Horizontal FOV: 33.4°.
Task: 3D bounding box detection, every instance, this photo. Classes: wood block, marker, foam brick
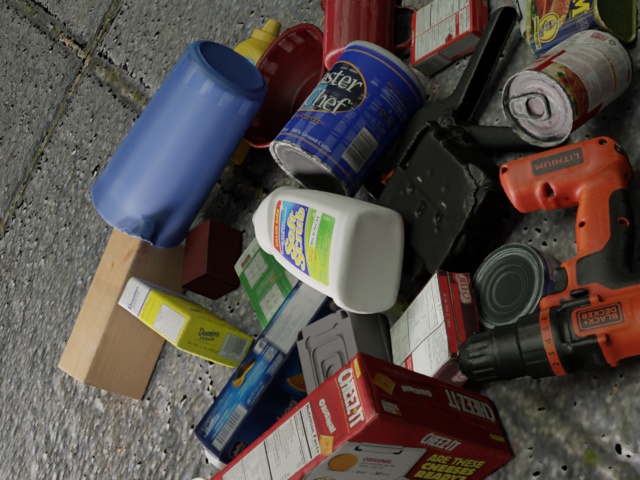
[{"bbox_3d":[-0.249,0.091,1.385,0.090,0.090,0.206,15,83,55],"label":"wood block"},{"bbox_3d":[0.200,-0.249,1.065,0.020,0.020,0.121,-35,45,36],"label":"marker"},{"bbox_3d":[-0.133,0.024,1.307,0.051,0.052,0.078,-27,50,42],"label":"foam brick"}]

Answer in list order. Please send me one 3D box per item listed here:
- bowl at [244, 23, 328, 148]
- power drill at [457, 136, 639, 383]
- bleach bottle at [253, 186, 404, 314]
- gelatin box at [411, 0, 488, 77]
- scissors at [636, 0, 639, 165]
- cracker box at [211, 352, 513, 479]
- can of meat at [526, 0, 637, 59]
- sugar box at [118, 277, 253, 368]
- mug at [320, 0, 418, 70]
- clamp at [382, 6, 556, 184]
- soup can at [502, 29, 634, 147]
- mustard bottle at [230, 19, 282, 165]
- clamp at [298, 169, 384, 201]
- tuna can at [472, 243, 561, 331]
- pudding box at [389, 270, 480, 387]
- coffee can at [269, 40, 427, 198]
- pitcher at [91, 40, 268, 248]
[{"bbox_3d":[-0.027,-0.176,1.284,0.162,0.055,0.162,-29,49,40],"label":"bowl"},{"bbox_3d":[0.192,0.019,0.851,0.185,0.057,0.187,-14,57,19],"label":"power drill"},{"bbox_3d":[-0.007,0.001,1.075,0.251,0.068,0.102,16,100,62],"label":"bleach bottle"},{"bbox_3d":[0.137,-0.224,1.124,0.089,0.030,0.073,-25,50,42],"label":"gelatin box"},{"bbox_3d":[0.281,-0.119,0.889,0.096,0.016,0.202,-48,39,24],"label":"scissors"},{"bbox_3d":[0.028,0.196,0.906,0.214,0.164,0.072,-44,43,28],"label":"cracker box"},{"bbox_3d":[0.236,-0.214,0.968,0.084,0.057,0.102,-19,56,48],"label":"can of meat"},{"bbox_3d":[-0.162,0.095,1.269,0.176,0.093,0.048,27,92,54],"label":"sugar box"},{"bbox_3d":[0.057,-0.232,1.194,0.117,0.093,0.081,-2,69,12],"label":"mug"},{"bbox_3d":[0.142,-0.104,1.041,0.210,0.036,0.164,-45,46,32],"label":"clamp"},{"bbox_3d":[0.209,-0.130,0.898,0.102,0.068,0.069,-35,18,-36],"label":"soup can"},{"bbox_3d":[-0.097,-0.197,1.384,0.096,0.058,0.191,25,91,53],"label":"mustard bottle"},{"bbox_3d":[0.014,-0.097,1.193,0.120,0.039,0.171,-18,52,23],"label":"clamp"},{"bbox_3d":[0.170,0.047,0.920,0.086,0.033,0.086,-29,49,40],"label":"tuna can"},{"bbox_3d":[0.102,0.093,0.947,0.114,0.039,0.090,124,150,-50],"label":"pudding box"},{"bbox_3d":[0.030,-0.120,1.104,0.140,0.102,0.103,-53,33,-15],"label":"coffee can"},{"bbox_3d":[-0.168,-0.124,1.300,0.149,0.144,0.243,46,118,18],"label":"pitcher"}]
